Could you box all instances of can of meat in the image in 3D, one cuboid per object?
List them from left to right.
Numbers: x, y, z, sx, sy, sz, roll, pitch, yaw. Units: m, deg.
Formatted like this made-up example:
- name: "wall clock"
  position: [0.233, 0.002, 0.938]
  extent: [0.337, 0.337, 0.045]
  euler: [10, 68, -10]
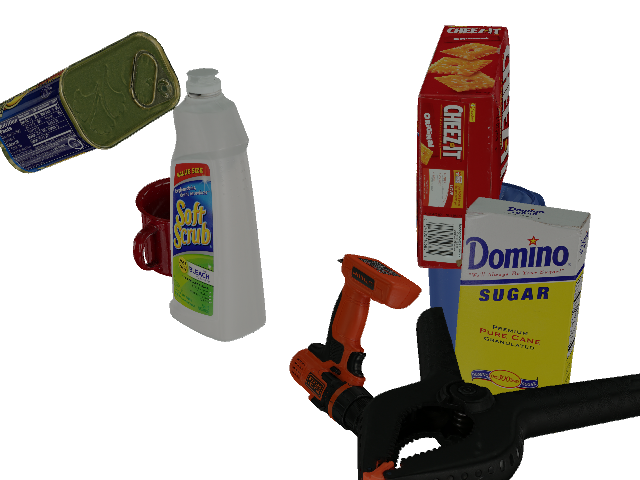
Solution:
- name: "can of meat"
  position: [-0.159, -0.092, 0.720]
  extent: [0.084, 0.057, 0.101]
  euler: [-14, 20, 38]

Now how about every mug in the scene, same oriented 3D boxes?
- name: "mug"
  position: [-0.163, -0.007, 1.182]
  extent: [0.093, 0.081, 0.117]
  euler: [21, 39, 25]

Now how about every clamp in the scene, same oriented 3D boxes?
- name: "clamp"
  position: [0.080, 0.099, 0.635]
  extent: [0.165, 0.036, 0.209]
  euler: [20, 29, 39]

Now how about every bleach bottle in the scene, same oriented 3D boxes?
- name: "bleach bottle"
  position: [-0.104, -0.036, 0.993]
  extent: [0.067, 0.251, 0.103]
  euler: [-23, 31, -37]

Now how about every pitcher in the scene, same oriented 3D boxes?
- name: "pitcher"
  position: [0.204, 0.051, 1.335]
  extent: [0.149, 0.243, 0.145]
  euler: [2, 21, 10]

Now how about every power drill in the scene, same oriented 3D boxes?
- name: "power drill"
  position: [0.048, 0.124, 1.244]
  extent: [0.057, 0.188, 0.185]
  euler: [12, 15, -41]

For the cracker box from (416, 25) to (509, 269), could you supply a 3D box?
- name: "cracker box"
  position: [0.136, -0.093, 0.989]
  extent: [0.072, 0.164, 0.213]
  euler: [3, 27, 12]

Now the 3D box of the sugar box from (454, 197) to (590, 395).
- name: "sugar box"
  position: [0.158, 0.059, 0.855]
  extent: [0.093, 0.176, 0.048]
  euler: [9, 23, 22]
